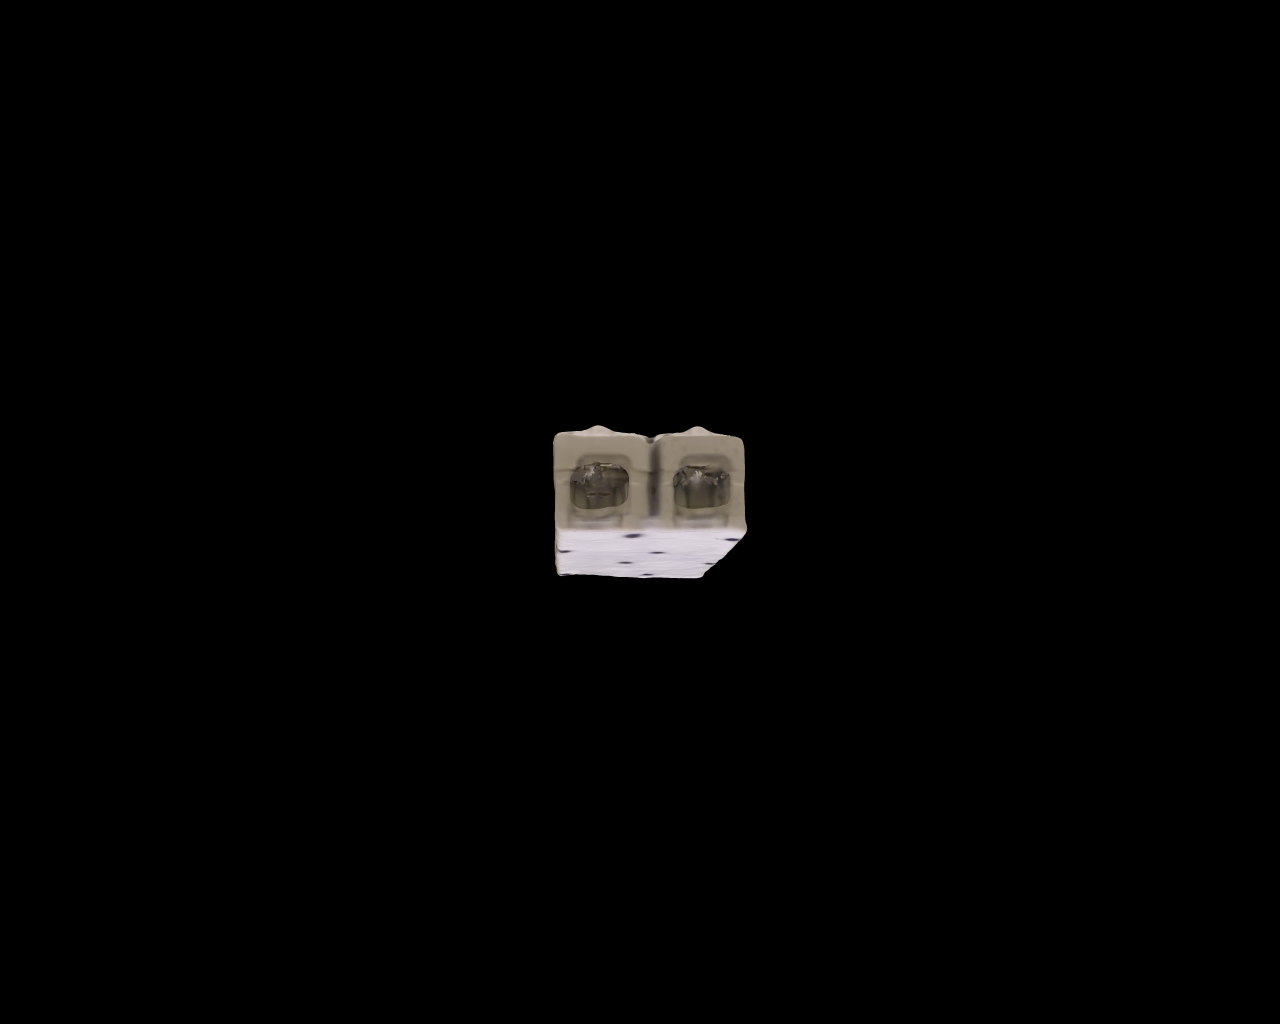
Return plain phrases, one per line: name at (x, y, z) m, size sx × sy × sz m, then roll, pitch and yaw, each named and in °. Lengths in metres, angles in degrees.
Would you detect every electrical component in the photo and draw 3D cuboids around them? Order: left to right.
electrical component at (0.001, -0.003, 0.650) m, size 0.105 × 0.060 × 0.186 m, roll 1°, pitch -11°, yaw -4°
